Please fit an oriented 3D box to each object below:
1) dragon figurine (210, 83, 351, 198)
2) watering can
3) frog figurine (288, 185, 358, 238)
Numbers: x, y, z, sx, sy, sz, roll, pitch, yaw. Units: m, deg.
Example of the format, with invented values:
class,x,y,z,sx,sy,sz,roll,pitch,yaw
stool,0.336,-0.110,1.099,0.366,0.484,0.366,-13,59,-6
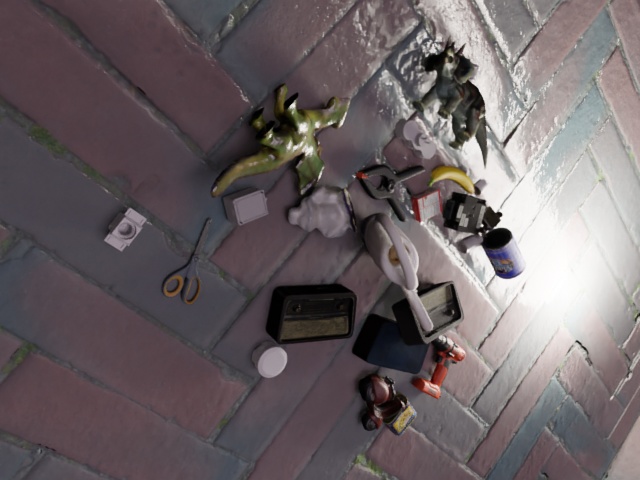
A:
class,x,y,z,sx,sy,sz,roll,pitch,yaw
dragon figurine,-0.064,-0.196,1.177,0.415,0.123,0.238,-55,132,-16
watering can,0.202,0.065,1.350,0.104,0.228,0.341,-25,118,-3
frog figurine,0.004,-0.064,1.279,0.159,0.125,0.134,-12,124,9
